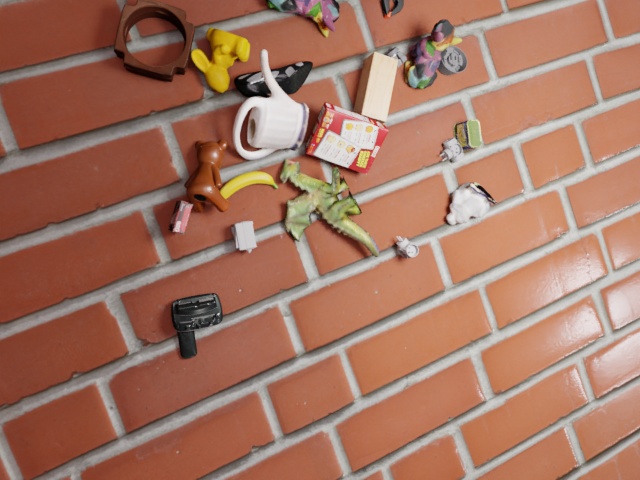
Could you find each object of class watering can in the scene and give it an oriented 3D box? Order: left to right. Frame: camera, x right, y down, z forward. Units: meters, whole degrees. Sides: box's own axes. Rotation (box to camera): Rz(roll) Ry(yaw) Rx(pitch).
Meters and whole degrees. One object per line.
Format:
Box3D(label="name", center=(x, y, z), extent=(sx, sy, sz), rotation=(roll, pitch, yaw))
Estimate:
Box3D(label="watering can", center=(-0.130, -0.377, 1.507), extent=(0.225, 0.106, 0.340), rotation=(-1, 132, -32))

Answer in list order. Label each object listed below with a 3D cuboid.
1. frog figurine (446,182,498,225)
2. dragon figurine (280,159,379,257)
Box3D(label="frog figurine", center=(0.510, -0.117, 1.783), extent=(0.136, 0.125, 0.157), rotation=(27, 119, -24))
Box3D(label="dragon figurine", center=(0.005, -0.082, 1.629), extent=(0.242, 0.123, 0.408), rotation=(-26, 96, 2))
